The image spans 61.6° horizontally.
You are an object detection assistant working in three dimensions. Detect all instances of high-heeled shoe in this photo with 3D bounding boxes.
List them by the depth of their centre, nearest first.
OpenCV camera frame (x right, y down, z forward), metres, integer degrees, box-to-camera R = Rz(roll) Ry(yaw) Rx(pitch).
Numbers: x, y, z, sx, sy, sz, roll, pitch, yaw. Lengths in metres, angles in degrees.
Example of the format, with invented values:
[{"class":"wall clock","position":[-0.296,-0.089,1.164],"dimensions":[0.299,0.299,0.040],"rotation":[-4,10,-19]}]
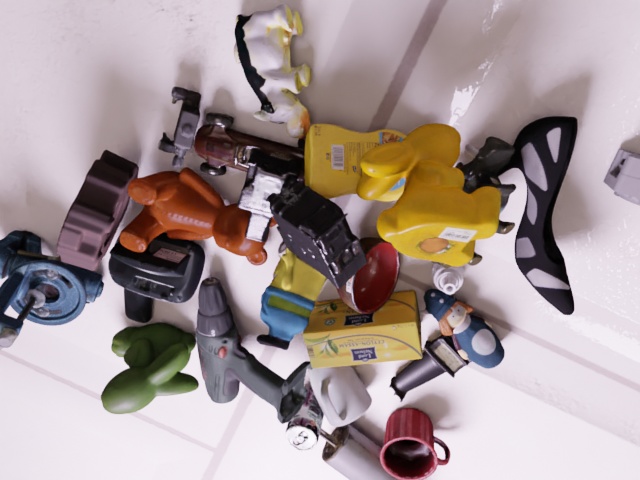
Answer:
[{"class":"high-heeled shoe","position":[0.316,-0.033,0.700],"dimensions":[0.145,0.086,0.248],"rotation":[-32,85,40]}]

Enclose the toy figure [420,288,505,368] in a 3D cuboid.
[{"class":"toy figure","position":[0.218,0.130,0.816],"dimensions":[0.154,0.064,0.058],"rotation":[45,141,-13]}]

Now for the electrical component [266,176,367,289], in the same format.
[{"class":"electrical component","position":[-0.001,-0.002,0.697],"dimensions":[0.058,0.115,0.134],"rotation":[-40,138,-14]}]

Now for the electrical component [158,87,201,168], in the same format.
[{"class":"electrical component","position":[-0.199,-0.162,0.762],"dimensions":[0.045,0.078,0.102],"rotation":[15,115,-17]}]

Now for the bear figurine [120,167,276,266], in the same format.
[{"class":"bear figurine","position":[-0.168,-0.022,0.784],"dimensions":[0.196,0.132,0.120],"rotation":[27,119,5]}]

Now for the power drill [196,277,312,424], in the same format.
[{"class":"power drill","position":[-0.116,0.189,0.861],"dimensions":[0.208,0.086,0.231],"rotation":[20,120,20]}]

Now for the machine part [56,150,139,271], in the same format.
[{"class":"machine part","position":[-0.316,-0.039,0.774],"dimensions":[0.056,0.179,0.179],"rotation":[22,115,-15]}]

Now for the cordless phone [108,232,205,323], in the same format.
[{"class":"cordless phone","position":[-0.268,0.079,0.876],"dimensions":[0.147,0.089,0.184],"rotation":[16,125,6]}]

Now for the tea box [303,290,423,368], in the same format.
[{"class":"tea box","position":[0.068,0.136,0.823],"dimensions":[0.170,0.098,0.068],"rotation":[-8,111,11]}]

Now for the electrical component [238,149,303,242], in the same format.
[{"class":"electrical component","position":[-0.073,-0.058,0.742],"dimensions":[0.075,0.048,0.119],"rotation":[12,122,-3]}]

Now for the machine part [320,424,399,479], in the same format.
[{"class":"machine part","position":[0.090,0.398,0.940],"dimensions":[0.243,0.079,0.079],"rotation":[37,114,-7]}]

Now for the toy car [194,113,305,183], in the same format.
[{"class":"toy car","position":[-0.084,-0.118,0.769],"dimensions":[0.202,0.053,0.089],"rotation":[17,111,4]}]

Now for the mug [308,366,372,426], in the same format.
[{"class":"mug","position":[0.021,0.241,0.875],"dimensions":[0.081,0.109,0.107],"rotation":[-29,92,24]}]

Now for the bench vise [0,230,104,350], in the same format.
[{"class":"bench vise","position":[-0.460,0.073,0.823],"dimensions":[0.223,0.241,0.129],"rotation":[30,111,-20]}]

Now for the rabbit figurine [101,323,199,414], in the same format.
[{"class":"rabbit figurine","position":[-0.276,0.223,0.879],"dimensions":[0.159,0.170,0.121],"rotation":[-9,111,14]}]

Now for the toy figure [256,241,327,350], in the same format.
[{"class":"toy figure","position":[-0.037,0.074,0.797],"dimensions":[0.089,0.082,0.180],"rotation":[20,79,-22]}]

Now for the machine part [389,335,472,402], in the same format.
[{"class":"machine part","position":[0.172,0.208,0.868],"dimensions":[0.084,0.039,0.139],"rotation":[40,112,-17]}]

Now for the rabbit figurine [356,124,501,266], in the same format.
[{"class":"rabbit figurine","position":[0.126,-0.067,0.656],"dimensions":[0.162,0.173,0.121],"rotation":[6,156,3]}]

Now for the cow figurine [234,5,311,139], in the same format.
[{"class":"cow figurine","position":[-0.065,-0.215,0.714],"dimensions":[0.098,0.068,0.167],"rotation":[-2,108,17]}]

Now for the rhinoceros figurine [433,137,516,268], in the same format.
[{"class":"rhinoceros figurine","position":[0.203,-0.047,0.724],"dimensions":[0.073,0.112,0.190],"rotation":[-2,135,-29]}]
